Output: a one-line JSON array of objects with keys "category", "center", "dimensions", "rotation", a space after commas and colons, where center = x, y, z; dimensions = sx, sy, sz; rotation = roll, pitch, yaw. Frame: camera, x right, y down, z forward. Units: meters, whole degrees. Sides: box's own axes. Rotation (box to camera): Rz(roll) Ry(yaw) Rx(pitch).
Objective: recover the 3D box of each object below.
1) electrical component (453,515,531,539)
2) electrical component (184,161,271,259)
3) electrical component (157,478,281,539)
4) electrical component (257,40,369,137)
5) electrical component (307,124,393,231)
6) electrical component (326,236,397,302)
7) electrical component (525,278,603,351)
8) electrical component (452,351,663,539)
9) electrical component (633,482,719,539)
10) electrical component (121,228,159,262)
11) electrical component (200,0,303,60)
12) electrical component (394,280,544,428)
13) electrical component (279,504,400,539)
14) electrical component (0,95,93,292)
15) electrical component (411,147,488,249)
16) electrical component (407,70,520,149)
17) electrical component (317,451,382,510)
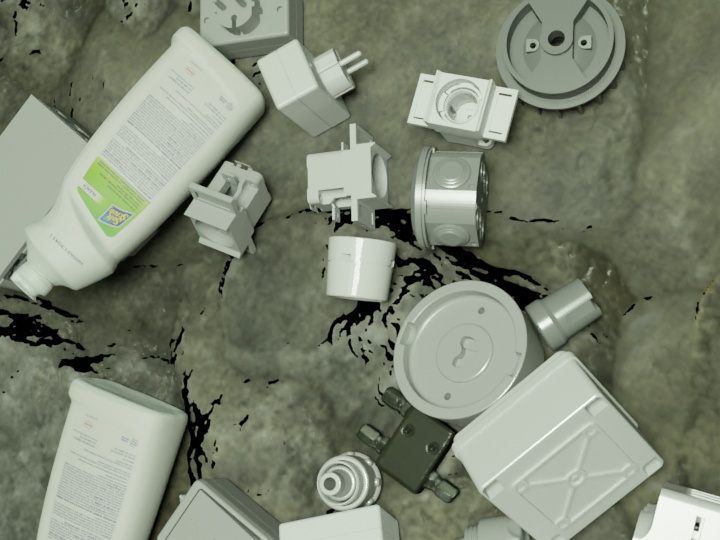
[{"category": "electrical component", "center": [0.095, 0.207, 0.801], "dimensions": [0.062, 0.043, 0.043], "rotation": [-13, 77, 18]}, {"category": "electrical component", "center": [-0.107, -0.052, 0.899], "dimensions": [0.042, 0.081, 0.063], "rotation": [22, 66, 20]}, {"category": "electrical component", "center": [-0.114, 0.210, 0.859], "dimensions": [0.096, 0.061, 0.061], "rotation": [35, 93, 20]}, {"category": "electrical component", "center": [-0.029, -0.157, 0.882], "dimensions": [0.076, 0.083, 0.047], "rotation": [-27, 74, 12]}, {"category": "electrical component", "center": [-0.010, -0.074, 0.884], "dimensions": [0.064, 0.042, 0.081], "rotation": [-4, 79, 19]}, {"category": "electrical component", "center": [0.000, 0.000, 0.862], "dimensions": [0.055, 0.055, 0.047], "rotation": [5, 86, 19]}, {"category": "electrical component", "center": [0.155, 0.033, 0.814], "dimensions": [0.046, 0.040, 0.040], "rotation": [-34, 72, 4]}, {"category": "electrical component", "center": [0.140, 0.129, 0.761], "dimensions": [0.109, 0.109, 0.056], "rotation": [-41, 37, 8]}, {"category": "electrical component", "center": [0.212, 0.191, 0.708], "dimensions": [0.062, 0.150, 0.089], "rotation": [14, 85, 19]}, {"category": "electrical component", "center": [-0.212, -0.027, 0.943], "dimensions": [0.078, 0.040, 0.040], "rotation": [-44, 71, 7]}, {"category": "electrical component", "center": [-0.100, -0.218, 0.920], "dimensions": [0.083, 0.076, 0.047], "rotation": [-4, 80, 17]}, {"category": "electrical component", "center": [0.087, 0.069, 0.813], "dimensions": [0.108, 0.060, 0.108], "rotation": [-14, 60, 26]}, {"category": "electrical component", "center": [-0.013, 0.228, 0.820], "dimensions": [0.083, 0.047, 0.075], "rotation": [-15, 58, 15]}, {"category": "electrical component", "center": [-0.294, -0.065, 0.965], "dimensions": [0.089, 0.062, 0.150], "rotation": [39, 94, 20]}, {"category": "electrical component", "center": [0.070, -0.055, 0.836], "dimensions": [0.051, 0.080, 0.080], "rotation": [3, 82, 13]}, {"category": "electrical component", "center": [0.084, -0.124, 0.851], "dimensions": [0.081, 0.064, 0.042], "rotation": [14, 84, 20]}, {"category": "electrical component", "center": [-0.013, 0.165, 0.833], "dimensions": [0.048, 0.062, 0.048], "rotation": [-3, 80, 18]}]
